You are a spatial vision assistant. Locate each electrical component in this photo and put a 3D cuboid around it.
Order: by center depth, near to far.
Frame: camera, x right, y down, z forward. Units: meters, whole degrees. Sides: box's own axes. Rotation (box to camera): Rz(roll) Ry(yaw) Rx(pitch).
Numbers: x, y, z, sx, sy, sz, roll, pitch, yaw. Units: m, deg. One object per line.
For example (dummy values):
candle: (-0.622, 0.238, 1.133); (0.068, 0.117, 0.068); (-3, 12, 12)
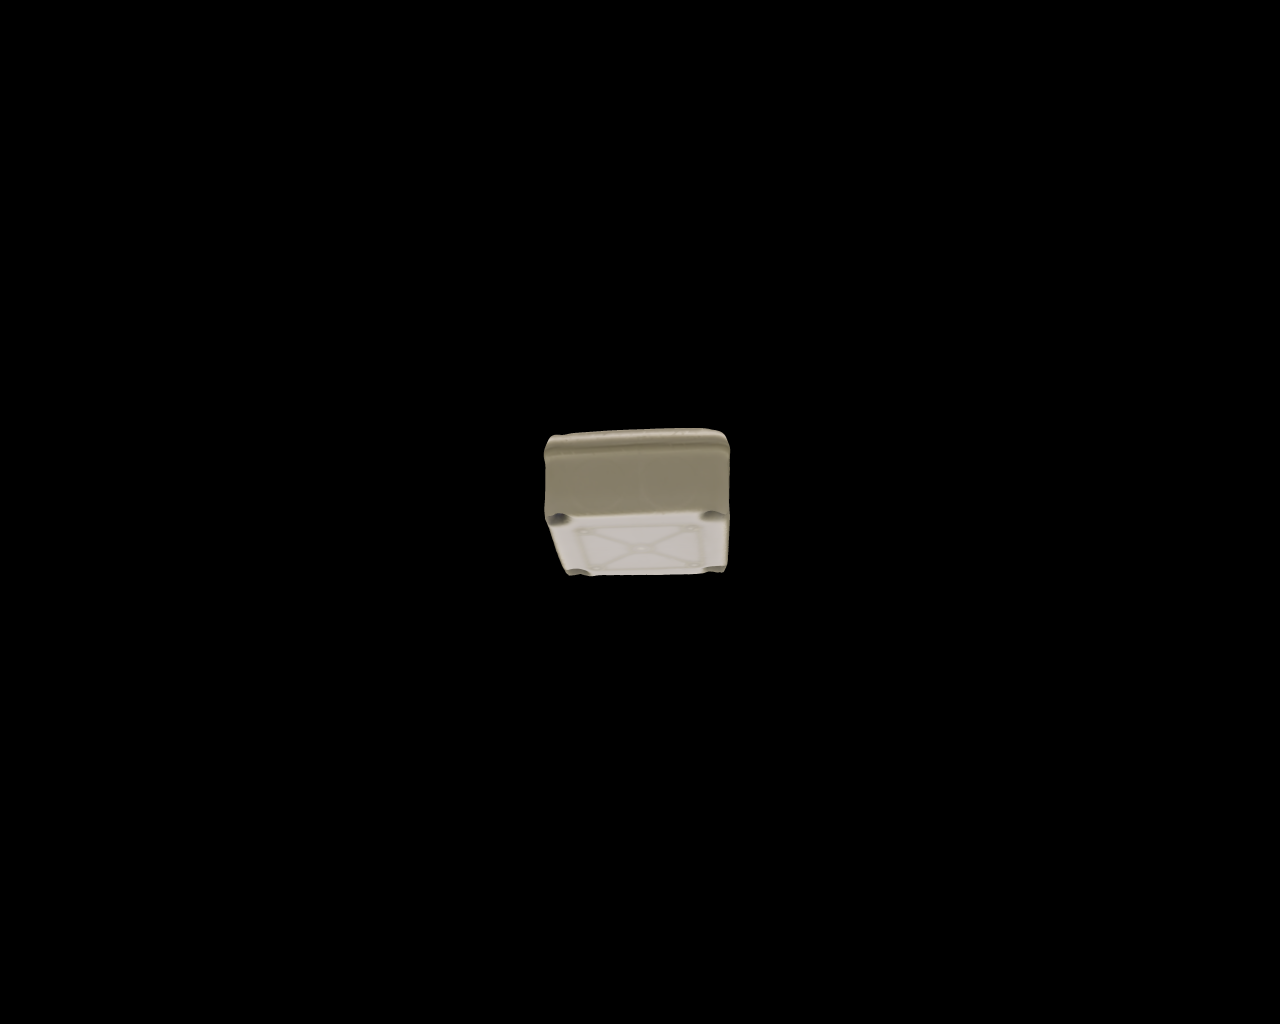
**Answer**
electrical component: (0.001, -0.003, 0.650); (0.109, 0.056, 0.108); (-1, -23, 3)
